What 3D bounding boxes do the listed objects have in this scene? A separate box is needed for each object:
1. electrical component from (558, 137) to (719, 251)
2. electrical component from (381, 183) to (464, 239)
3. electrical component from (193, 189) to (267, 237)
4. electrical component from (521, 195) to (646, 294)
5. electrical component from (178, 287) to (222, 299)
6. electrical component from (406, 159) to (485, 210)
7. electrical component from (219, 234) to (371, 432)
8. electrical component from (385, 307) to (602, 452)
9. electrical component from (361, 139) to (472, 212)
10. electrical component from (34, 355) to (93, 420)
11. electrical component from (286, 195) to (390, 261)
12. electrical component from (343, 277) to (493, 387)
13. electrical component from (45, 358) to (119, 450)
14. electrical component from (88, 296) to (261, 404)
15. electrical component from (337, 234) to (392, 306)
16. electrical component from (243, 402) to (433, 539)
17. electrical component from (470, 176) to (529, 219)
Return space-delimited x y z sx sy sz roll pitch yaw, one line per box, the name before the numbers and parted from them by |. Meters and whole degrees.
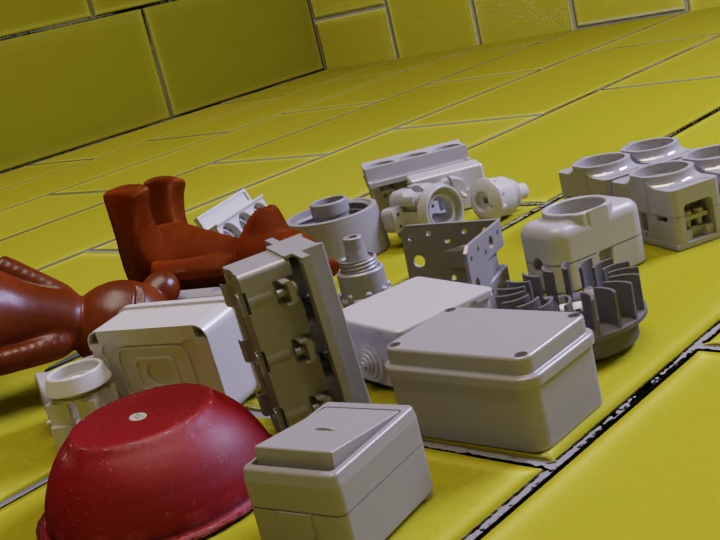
electrical component | 0.274 -0.075 0.982 0.105 0.060 0.186 -18 15 -16
electrical component | 0.070 -0.061 1.120 0.078 0.058 0.057 -23 15 -34
electrical component | -0.143 -0.035 1.193 0.063 0.078 0.121 -31 6 26
electrical component | 0.183 -0.025 0.883 0.095 0.059 0.054 -21 16 -25
electrical component | -0.134 0.037 0.965 0.081 0.043 0.043 -5 17 27
electrical component | 0.101 -0.087 1.202 0.083 0.047 0.075 -14 15 -2
electrical component | -0.043 0.046 0.702 0.063 0.121 0.079 -21 17 -17
electrical component | 0.080 0.063 0.656 0.113 0.057 0.078 1 21 43
electrical component | 0.069 -0.107 1.276 0.121 0.063 0.078 -14 15 -2
electrical component | -0.219 0.093 0.836 0.055 0.045 0.045 -18 16 -19
electrical component | -0.027 -0.045 1.139 0.108 0.060 0.108 -13 15 3
electrical component | 0.040 0.045 0.773 0.100 0.048 0.100 -23 17 -31
electrical component | -0.200 0.097 0.781 0.066 0.055 0.048 -9 16 18
electrical component | -0.134 0.065 0.800 0.113 0.078 0.057 -5 20 29
electrical component | 0.000 0.000 0.947 0.048 0.062 0.048 -13 15 3
electrical component | -0.007 0.105 0.572 0.062 0.061 0.096 -3 18 36
electrical component | 0.151 -0.078 1.137 0.062 0.048 0.048 -16 14 -35
